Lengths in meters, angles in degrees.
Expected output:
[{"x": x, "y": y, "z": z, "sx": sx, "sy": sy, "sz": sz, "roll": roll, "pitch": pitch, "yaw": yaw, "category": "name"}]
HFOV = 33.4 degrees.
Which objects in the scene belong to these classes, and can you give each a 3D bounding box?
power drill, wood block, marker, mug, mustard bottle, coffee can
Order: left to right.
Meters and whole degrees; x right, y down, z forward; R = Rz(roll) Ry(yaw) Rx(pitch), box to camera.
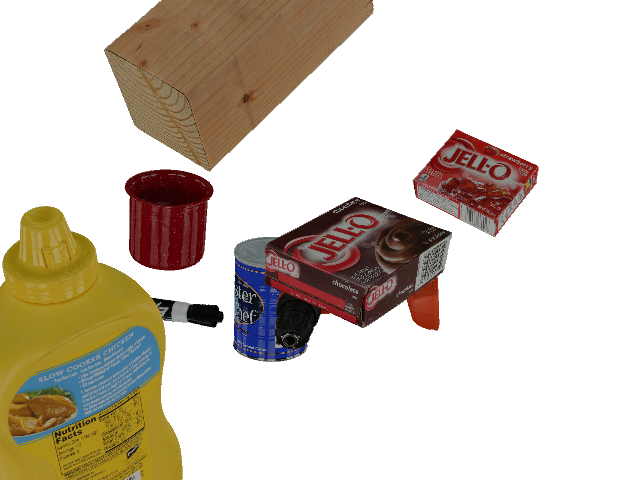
[{"x": -0.119, "y": 0.068, "z": 0.513, "sx": 0.096, "sy": 0.192, "sz": 0.058, "roll": -25, "pitch": 42, "yaw": -30, "category": "mustard bottle"}, {"x": -0.139, "y": 0.057, "z": 0.900, "sx": 0.121, "sy": 0.020, "sz": 0.020, "roll": 6, "pitch": 2, "yaw": 16, "category": "marker"}, {"x": -0.167, "y": -0.026, "z": 1.153, "sx": 0.093, "sy": 0.081, "sz": 0.117, "roll": -4, "pitch": 29, "yaw": -19, "category": "mug"}, {"x": -0.058, "y": -0.167, "z": 0.848, "sx": 0.090, "sy": 0.206, "sz": 0.091, "roll": 32, "pitch": -25, "yaw": 26, "category": "wood block"}, {"x": -0.066, "y": 0.078, "z": 1.437, "sx": 0.103, "sy": 0.140, "sz": 0.103, "roll": 2, "pitch": 20, "yaw": -1, "category": "coffee can"}, {"x": 0.044, "y": 0.068, "z": 1.237, "sx": 0.188, "sy": 0.057, "sz": 0.184, "roll": 0, "pitch": 27, "yaw": 7, "category": "power drill"}]

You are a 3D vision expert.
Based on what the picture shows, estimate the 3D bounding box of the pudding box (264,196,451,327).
[{"x": 0.028, "y": 0.013, "z": 0.772, "sx": 0.090, "sy": 0.039, "sz": 0.113, "roll": 23, "pitch": 31, "yaw": 31, "category": "pudding box"}]

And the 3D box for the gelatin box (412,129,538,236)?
[{"x": 0.140, "y": -0.054, "z": 0.968, "sx": 0.089, "sy": 0.073, "sz": 0.030, "roll": 29, "pitch": -27, "yaw": 26, "category": "gelatin box"}]
